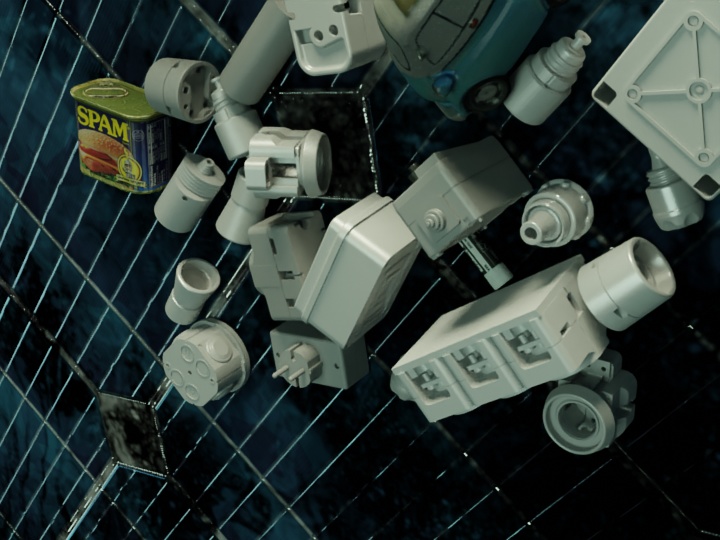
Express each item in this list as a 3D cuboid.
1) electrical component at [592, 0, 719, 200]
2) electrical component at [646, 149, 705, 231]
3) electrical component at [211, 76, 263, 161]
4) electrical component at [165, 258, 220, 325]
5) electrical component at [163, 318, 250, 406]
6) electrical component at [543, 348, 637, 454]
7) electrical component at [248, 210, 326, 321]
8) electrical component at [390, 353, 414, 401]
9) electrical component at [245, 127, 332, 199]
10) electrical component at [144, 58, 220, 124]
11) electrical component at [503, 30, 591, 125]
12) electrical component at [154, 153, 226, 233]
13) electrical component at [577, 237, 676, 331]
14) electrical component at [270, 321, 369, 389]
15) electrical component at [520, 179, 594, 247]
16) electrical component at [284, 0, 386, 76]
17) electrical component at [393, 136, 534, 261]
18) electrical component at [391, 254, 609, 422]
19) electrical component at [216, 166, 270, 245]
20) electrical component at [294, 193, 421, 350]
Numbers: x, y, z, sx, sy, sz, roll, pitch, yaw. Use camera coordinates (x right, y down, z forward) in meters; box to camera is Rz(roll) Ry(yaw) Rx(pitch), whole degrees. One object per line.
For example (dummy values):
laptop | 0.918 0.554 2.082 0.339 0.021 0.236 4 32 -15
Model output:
electrical component | 0.225 -0.121 0.685 0.108 0.056 0.108 45 131 11
electrical component | 0.213 -0.060 0.739 0.035 0.035 0.061 -16 99 41
electrical component | -0.110 -0.133 0.947 0.040 0.040 0.078 -18 99 41
electrical component | -0.170 0.024 1.070 0.044 0.044 0.065 45 136 12
electrical component | -0.155 0.093 1.084 0.080 0.051 0.080 17 121 31
electrical component | 0.177 0.106 0.831 0.058 0.057 0.078 15 120 32
electrical component | -0.061 -0.004 0.965 0.056 0.050 0.089 -2 110 38
electrical component | 0.050 0.083 0.933 0.035 0.035 0.061 35 127 19
electrical component | -0.057 -0.090 0.909 0.057 0.078 0.058 3 115 13
electrical component | -0.159 -0.162 0.963 0.047 0.055 0.055 17 121 35
electrical component | 0.133 -0.137 0.758 0.040 0.040 0.078 49 131 8
electrical component | -0.158 -0.076 1.009 0.043 0.043 0.081 49 132 8
electrical component | 0.193 0.009 0.775 0.047 0.055 0.055 -39 86 38
electrical component | -0.048 0.082 0.980 0.083 0.076 0.047 7 115 35
electrical component | 0.139 -0.037 0.788 0.048 0.062 0.048 17 121 31
electrical component | -0.018 -0.204 0.829 0.054 0.059 0.095 2 112 37
electrical component | 0.072 -0.056 0.807 0.061 0.096 0.062 54 133 6
electrical component | 0.113 0.058 0.832 0.150 0.089 0.061 -28 100 42
electrical component | -0.101 -0.061 0.976 0.044 0.044 0.065 35 124 19
electrical component | 0.000 0.000 0.902 0.057 0.078 0.113 37 129 14
